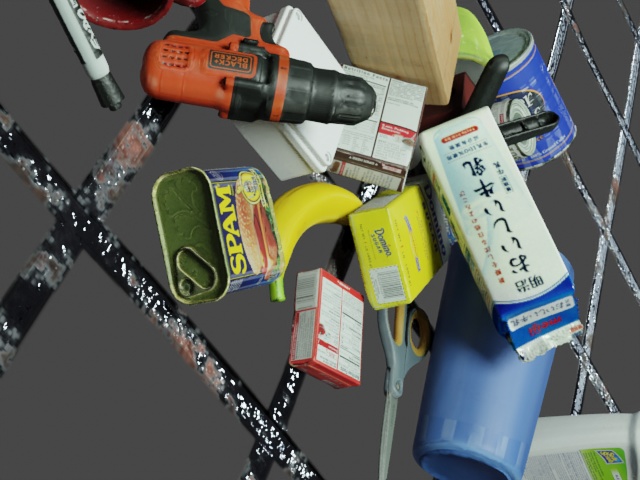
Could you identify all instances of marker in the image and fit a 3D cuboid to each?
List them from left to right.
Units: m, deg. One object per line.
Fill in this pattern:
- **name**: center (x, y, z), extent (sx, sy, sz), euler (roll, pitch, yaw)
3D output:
- **marker**: center (-0.170, -0.145, 0.756), extent (0.020, 0.020, 0.121), euler (-58, 135, -46)

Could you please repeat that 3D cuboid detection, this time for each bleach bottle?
- **bleach bottle**: center (0.276, 0.224, 1.087), extent (0.102, 0.251, 0.068), euler (59, 39, -25)

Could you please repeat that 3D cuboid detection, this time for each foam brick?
- **foam brick**: center (0.133, -0.138, 1.155), extent (0.051, 0.078, 0.053), euler (42, 45, -39)

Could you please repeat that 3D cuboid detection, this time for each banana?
- **banana**: center (-0.013, -0.014, 0.940), extent (0.197, 0.037, 0.069), euler (-41, 121, -55)

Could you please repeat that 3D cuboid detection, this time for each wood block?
- **wood block**: center (0.074, -0.216, 1.006), extent (0.206, 0.090, 0.091), euler (58, 42, -65)

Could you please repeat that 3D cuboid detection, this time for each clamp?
- **clamp**: center (0.155, -0.113, 1.101), extent (0.120, 0.171, 0.039), euler (50, 9, -35)

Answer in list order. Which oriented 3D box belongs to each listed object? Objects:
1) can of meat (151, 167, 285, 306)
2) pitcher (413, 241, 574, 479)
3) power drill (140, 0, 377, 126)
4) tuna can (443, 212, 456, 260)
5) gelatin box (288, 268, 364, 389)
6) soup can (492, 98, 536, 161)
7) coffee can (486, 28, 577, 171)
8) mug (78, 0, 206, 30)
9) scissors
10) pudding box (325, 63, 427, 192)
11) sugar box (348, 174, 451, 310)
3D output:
- **can of meat**: center (-0.076, -0.006, 0.828), extent (0.083, 0.058, 0.102), euler (-11, 89, -59)
- **pitcher**: center (0.172, 0.128, 1.085), extent (0.149, 0.145, 0.242), euler (39, 55, -33)
- **power drill**: center (-0.042, -0.178, 0.857), extent (0.184, 0.057, 0.187), euler (9, 58, -9)
- **tuna can**: center (0.166, -0.013, 1.200), extent (0.086, 0.034, 0.086), euler (23, 61, -50)
- **gelatin box**: center (0.007, 0.079, 0.943), extent (0.073, 0.030, 0.089), euler (34, 53, -47)
- **soup can**: center (0.181, -0.114, 1.194), extent (0.068, 0.102, 0.068), euler (24, 60, -50)
- **coffee can**: center (0.236, -0.169, 1.289), extent (0.140, 0.103, 0.102), euler (56, 40, -29)
- **mug**: center (-0.131, -0.209, 0.775), extent (0.117, 0.093, 0.081), euler (22, 50, -13)
- **scissors**: center (0.082, 0.140, 1.044), extent (0.096, 0.016, 0.202), euler (23, 61, -50)
- **pudding box**: center (0.048, -0.108, 1.013), extent (0.039, 0.090, 0.113), euler (105, 0, -53)
- **sugar box**: center (0.082, -0.003, 1.033), extent (0.176, 0.048, 0.093), euler (-35, 113, -64)
